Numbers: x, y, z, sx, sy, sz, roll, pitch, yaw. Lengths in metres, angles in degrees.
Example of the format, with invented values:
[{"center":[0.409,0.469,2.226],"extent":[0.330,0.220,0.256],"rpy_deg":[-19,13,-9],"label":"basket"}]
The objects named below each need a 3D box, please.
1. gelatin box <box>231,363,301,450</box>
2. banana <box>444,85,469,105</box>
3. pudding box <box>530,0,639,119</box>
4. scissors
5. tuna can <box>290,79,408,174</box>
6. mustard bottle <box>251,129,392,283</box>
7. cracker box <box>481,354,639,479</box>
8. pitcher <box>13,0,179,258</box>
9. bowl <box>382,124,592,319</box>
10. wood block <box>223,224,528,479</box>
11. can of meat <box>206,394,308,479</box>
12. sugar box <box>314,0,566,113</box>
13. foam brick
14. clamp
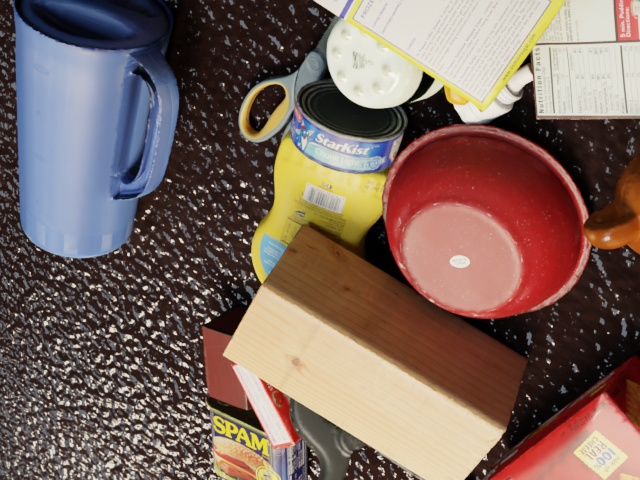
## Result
[{"center":[-0.029,0.131,0.956],"extent":[0.030,0.073,0.089],"rpy_deg":[-24,94,43],"label":"gelatin box"},{"center":[0.091,-0.193,0.717],"extent":[0.037,0.069,0.198],"rpy_deg":[-141,30,-69],"label":"banana"},{"center":[0.191,-0.124,0.684],"extent":[0.114,0.039,0.090],"rpy_deg":[6,114,40],"label":"pudding box"},{"center":[0.005,-0.122,0.851],"extent":[0.202,0.016,0.096],"rpy_deg":[-33,89,43],"label":"scissors"},{"center":[0.021,-0.086,0.807],"extent":[0.086,0.085,0.034],"rpy_deg":[33,129,23],"label":"tuna can"},{"center":[-0.006,0.001,0.885],"extent":[0.096,0.058,0.192],"rpy_deg":[22,126,4],"label":"mustard bottle"},{"center":[0.239,0.215,0.777],"extent":[0.214,0.071,0.164],"rpy_deg":[49,133,10],"label":"cracker box"},{"center":[-0.205,-0.099,0.960],"extent":[0.145,0.149,0.243],"rpy_deg":[7,128,-9],"label":"pitcher"},{"center":[0.110,0.000,0.771],"extent":[0.162,0.055,0.162],"rpy_deg":[15,126,21],"label":"bowl"},{"center":[0.043,0.091,0.827],"extent":[0.206,0.090,0.091],"rpy_deg":[31,129,1],"label":"wood block"},{"center":[-0.058,0.192,1.021],"extent":[0.102,0.057,0.084],"rpy_deg":[18,123,32],"label":"can of meat"},{"center":[0.060,-0.169,0.677],"extent":[0.176,0.048,0.093],"rpy_deg":[35,121,3],"label":"sugar box"},{"center":[-0.072,0.110,0.997],"extent":[0.051,0.052,0.078],"rpy_deg":[14,119,34],"label":"foam brick"},{"center":[0.042,0.170,0.913],"extent":[0.164,0.036,0.210],"rpy_deg":[-13,83,-1],"label":"clamp"}]
